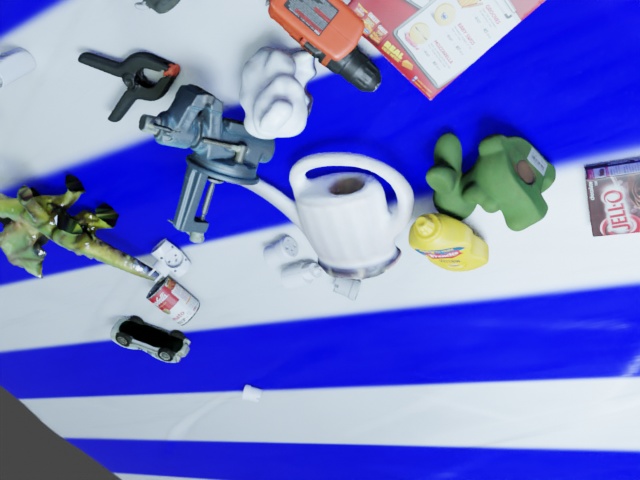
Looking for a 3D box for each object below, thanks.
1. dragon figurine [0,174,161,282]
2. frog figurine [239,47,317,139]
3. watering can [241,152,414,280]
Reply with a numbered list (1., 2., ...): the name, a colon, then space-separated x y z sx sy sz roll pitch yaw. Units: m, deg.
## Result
1. dragon figurine: -0.554 0.000 1.075 0.240 0.125 0.405 -30 114 29
2. frog figurine: -0.070 -0.195 0.724 0.122 0.163 0.134 32 132 -5
3. watering can: 0.003 -0.044 0.870 0.347 0.106 0.220 2 123 34
